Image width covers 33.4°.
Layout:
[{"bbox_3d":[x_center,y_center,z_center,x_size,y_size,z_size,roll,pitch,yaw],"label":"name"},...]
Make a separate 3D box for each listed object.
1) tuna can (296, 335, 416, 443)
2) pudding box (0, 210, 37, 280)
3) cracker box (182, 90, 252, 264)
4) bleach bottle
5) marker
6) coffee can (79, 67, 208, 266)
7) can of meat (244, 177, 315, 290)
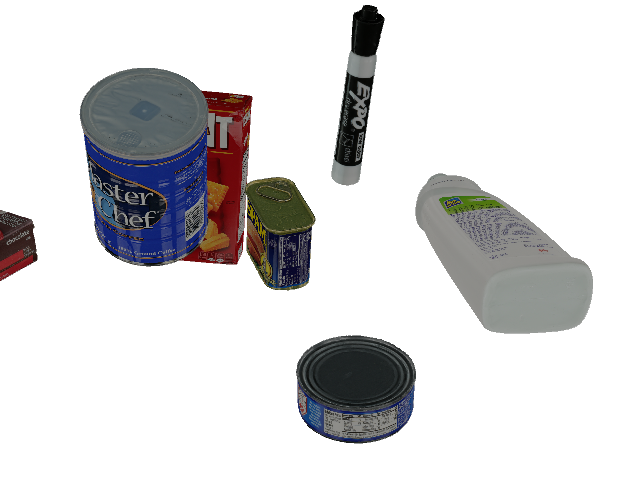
[{"bbox_3d":[0.025,0.107,0.769,0.086,0.034,0.086,0,31,0],"label":"tuna can"},{"bbox_3d":[-0.274,0.005,0.760,0.114,0.039,0.089,14,30,28],"label":"pudding box"},{"bbox_3d":[-0.177,-0.081,1.357,0.164,0.214,0.072,6,22,2],"label":"cracker box"},{"bbox_3d":[0.156,-0.003,0.998,0.102,0.068,0.251,-3,26,-11],"label":"bleach bottle"},{"bbox_3d":[0.023,-0.089,0.661,0.020,0.121,0.020,5,37,-4],"label":"marker"},{"bbox_3d":[-0.147,-0.061,0.910,0.102,0.103,0.140,0,-40,-6],"label":"coffee can"},{"bbox_3d":[-0.046,-0.006,1.162,0.057,0.084,0.102,-10,38,-18],"label":"can of meat"}]
